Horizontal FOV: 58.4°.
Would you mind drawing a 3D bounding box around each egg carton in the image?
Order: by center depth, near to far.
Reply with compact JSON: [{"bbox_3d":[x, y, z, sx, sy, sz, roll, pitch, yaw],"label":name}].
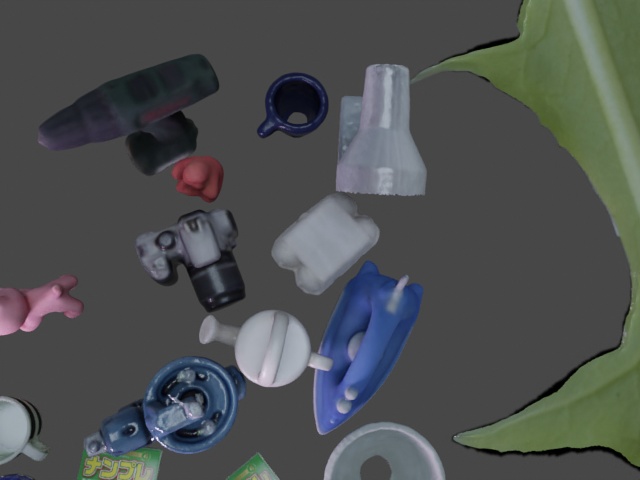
[{"bbox_3d":[0.008,0.003,0.847,0.150,0.069,0.107,-43,87,-9],"label":"egg carton"}]

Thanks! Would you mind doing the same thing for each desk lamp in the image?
[{"bbox_3d":[0.078,-0.140,0.801,0.118,0.213,0.203,2,81,-4],"label":"desk lamp"}]

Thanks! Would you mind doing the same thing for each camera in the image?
[{"bbox_3d":[-0.173,0.036,0.811,0.143,0.100,0.137,-22,84,-7],"label":"camera"}]

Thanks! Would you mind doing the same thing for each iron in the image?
[{"bbox_3d":[0.061,0.158,0.791,0.118,0.141,0.258,24,80,0],"label":"iron"}]

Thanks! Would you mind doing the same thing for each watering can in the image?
[{"bbox_3d":[-0.070,0.143,0.756,0.173,0.194,0.101,-5,82,-5],"label":"watering can"}]

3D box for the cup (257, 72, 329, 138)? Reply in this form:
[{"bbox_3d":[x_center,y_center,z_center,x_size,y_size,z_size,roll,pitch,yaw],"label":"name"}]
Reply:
[{"bbox_3d":[-0.045,-0.182,0.857,0.118,0.095,0.091,-42,86,-9],"label":"cup"}]

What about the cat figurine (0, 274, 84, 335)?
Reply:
[{"bbox_3d":[-0.403,0.088,0.777,0.128,0.117,0.067,-21,83,-7],"label":"cat figurine"}]

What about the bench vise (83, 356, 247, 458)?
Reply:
[{"bbox_3d":[-0.192,0.233,0.720,0.207,0.219,0.121,-40,86,-9],"label":"bench vise"}]

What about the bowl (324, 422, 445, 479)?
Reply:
[{"bbox_3d":[0.085,0.335,0.800,0.167,0.074,0.167,1,81,-4],"label":"bowl"}]

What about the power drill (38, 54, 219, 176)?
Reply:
[{"bbox_3d":[-0.241,-0.160,0.781,0.230,0.208,0.075,-33,85,-8],"label":"power drill"}]

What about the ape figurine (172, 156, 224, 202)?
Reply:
[{"bbox_3d":[-0.177,-0.094,0.835,0.076,0.092,0.078,-35,85,-8],"label":"ape figurine"}]
